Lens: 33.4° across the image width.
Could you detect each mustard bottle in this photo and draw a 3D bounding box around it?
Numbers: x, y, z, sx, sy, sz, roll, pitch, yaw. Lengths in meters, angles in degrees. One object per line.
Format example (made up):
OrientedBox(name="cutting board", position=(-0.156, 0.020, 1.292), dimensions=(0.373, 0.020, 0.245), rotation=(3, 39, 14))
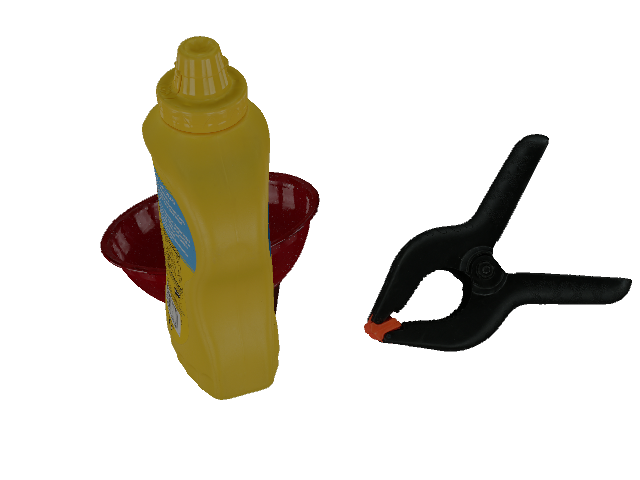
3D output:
OrientedBox(name="mustard bottle", position=(-0.054, -0.015, 0.529), dimensions=(0.058, 0.192, 0.096), rotation=(-12, 45, -13))

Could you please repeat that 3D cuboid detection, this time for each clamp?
OrientedBox(name="clamp", position=(0.112, 0.025, 0.681), dimensions=(0.171, 0.120, 0.039), rotation=(-38, -8, -5))

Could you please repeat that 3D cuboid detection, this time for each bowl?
OrientedBox(name="bowl", position=(-0.075, 0.006, 0.783), dimensions=(0.162, 0.055, 0.162), rotation=(-10, 26, 5))

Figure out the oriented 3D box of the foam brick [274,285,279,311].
OrientedBox(name="foam brick", position=(-0.069, 0.052, 0.984), dimensions=(0.053, 0.078, 0.051), rotation=(3, 14, -14))
